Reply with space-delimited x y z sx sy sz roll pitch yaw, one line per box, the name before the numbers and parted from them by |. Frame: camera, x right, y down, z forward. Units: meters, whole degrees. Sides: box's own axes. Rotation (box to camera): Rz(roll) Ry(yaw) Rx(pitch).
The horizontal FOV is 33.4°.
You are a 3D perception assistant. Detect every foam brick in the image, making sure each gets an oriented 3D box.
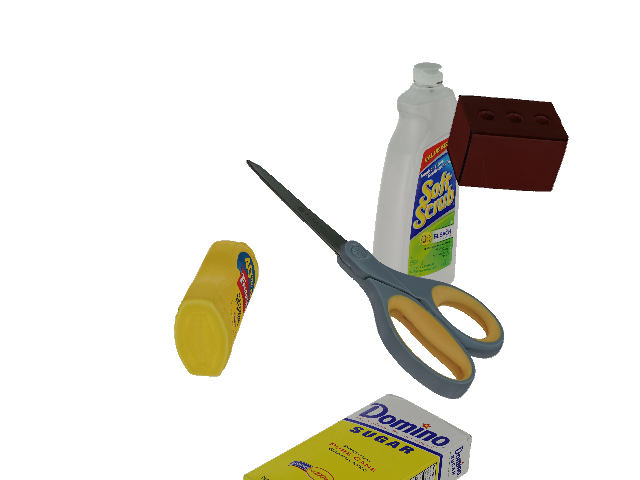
foam brick | 0.143 -0.074 0.822 0.078 0.051 0.053 3 39 -9

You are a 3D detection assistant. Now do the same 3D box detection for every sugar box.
sugar box | 0.032 0.187 0.861 0.093 0.048 0.175 24 35 38

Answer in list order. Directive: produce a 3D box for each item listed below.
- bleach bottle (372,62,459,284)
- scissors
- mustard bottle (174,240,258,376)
bleach bottle | 0.105 -0.067 1.166 0.102 0.251 0.068 -15 27 -32
scissors | 0.039 0.014 0.662 0.096 0.016 0.202 -7 49 -40
mustard bottle | -0.105 0.055 1.147 0.058 0.096 0.191 2 29 9
